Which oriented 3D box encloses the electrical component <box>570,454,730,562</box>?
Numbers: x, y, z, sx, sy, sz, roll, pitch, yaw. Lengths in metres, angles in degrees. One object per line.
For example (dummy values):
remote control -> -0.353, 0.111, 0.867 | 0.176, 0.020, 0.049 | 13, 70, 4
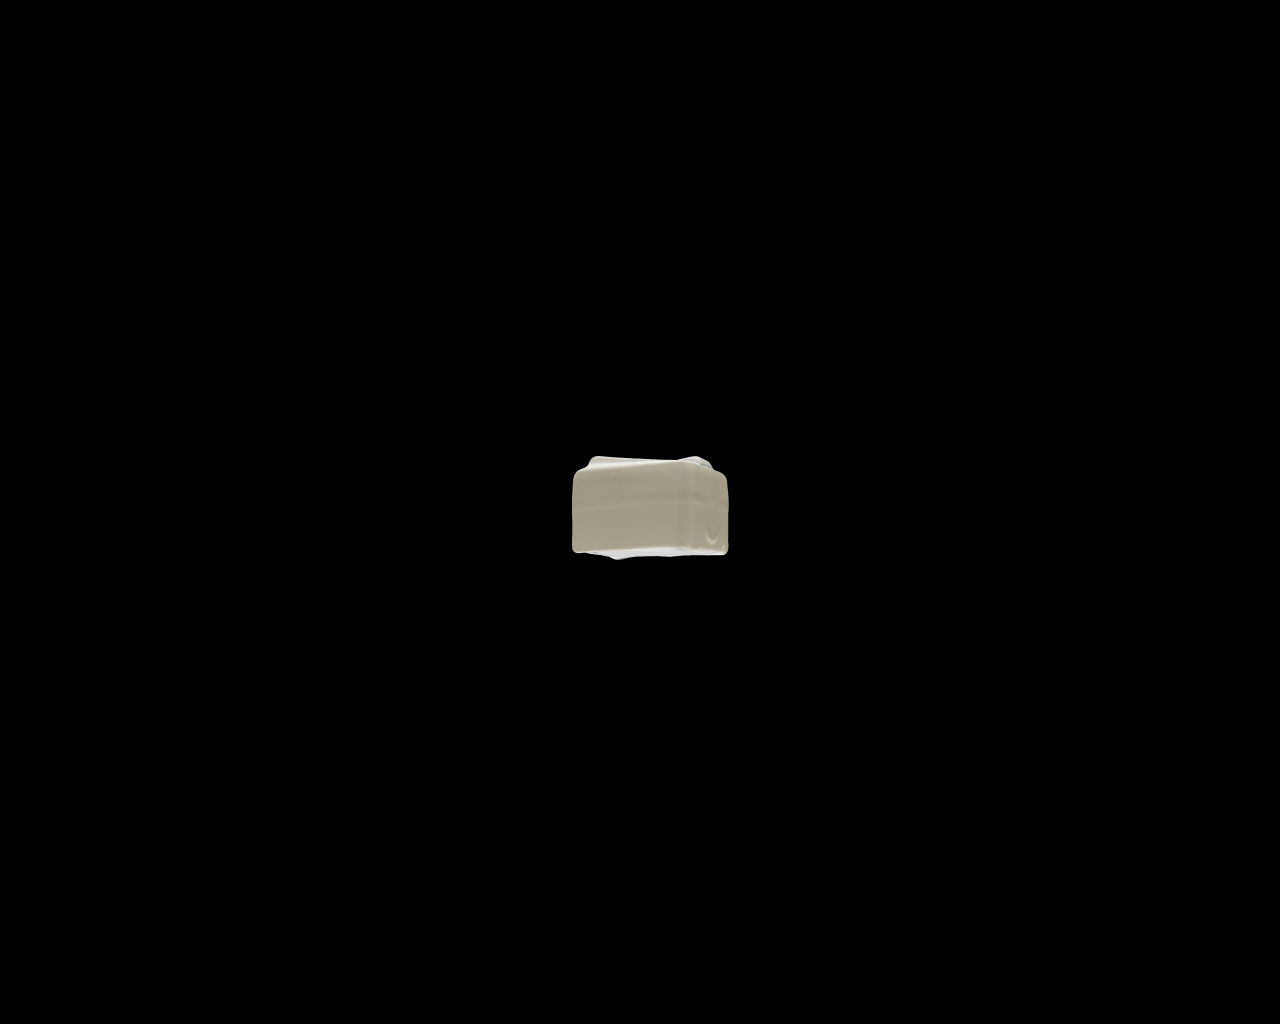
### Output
electrical component -> 0.001, -0.003, 0.650 | 0.096, 0.061, 0.062 | -3, -7, 26
